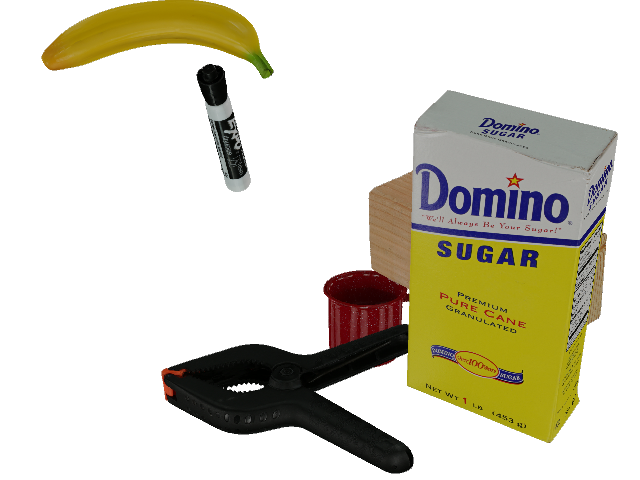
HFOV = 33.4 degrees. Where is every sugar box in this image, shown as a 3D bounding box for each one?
[{"bbox_3d":[0.094,0.017,0.559,0.093,0.176,0.048,18,42,27],"label":"sugar box"}]

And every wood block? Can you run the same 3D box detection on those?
[{"bbox_3d":[0.146,0.011,0.975,0.090,0.090,0.206,-24,35,-33],"label":"wood block"}]

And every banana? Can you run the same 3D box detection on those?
[{"bbox_3d":[-0.139,-0.178,0.924,0.197,0.069,0.037,0,-33,-3],"label":"banana"}]

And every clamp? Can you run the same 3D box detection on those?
[{"bbox_3d":[-0.018,0.112,0.844,0.210,0.036,0.164,4,30,13],"label":"clamp"}]

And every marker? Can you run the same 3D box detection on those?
[{"bbox_3d":[-0.067,-0.078,0.744,0.020,0.020,0.121,0,-35,7],"label":"marker"}]

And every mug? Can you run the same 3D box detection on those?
[{"bbox_3d":[0.062,0.088,1.197,0.117,0.081,0.093,-4,24,-8],"label":"mug"}]
